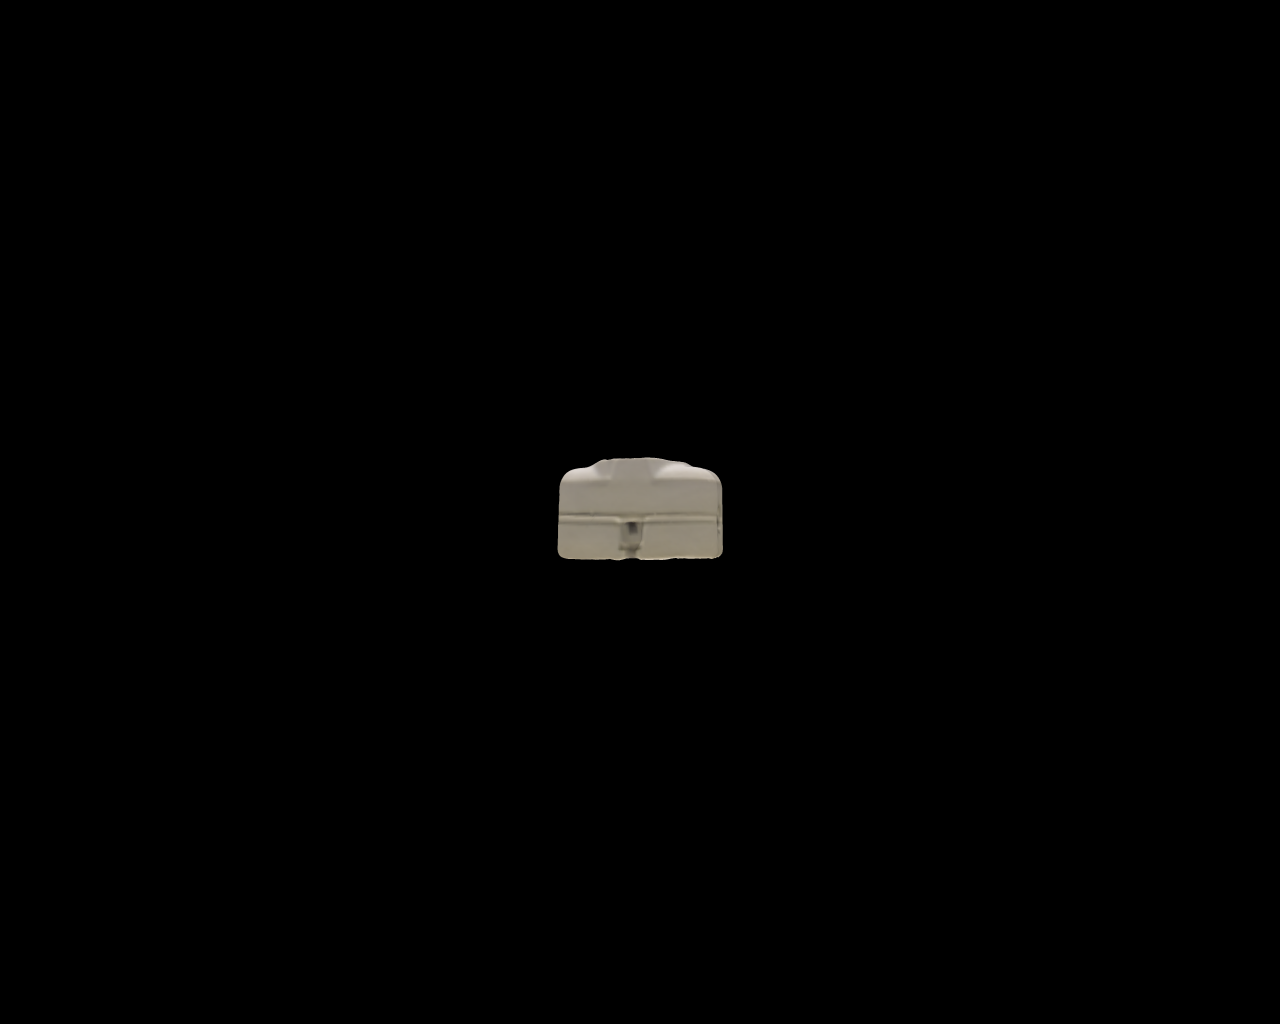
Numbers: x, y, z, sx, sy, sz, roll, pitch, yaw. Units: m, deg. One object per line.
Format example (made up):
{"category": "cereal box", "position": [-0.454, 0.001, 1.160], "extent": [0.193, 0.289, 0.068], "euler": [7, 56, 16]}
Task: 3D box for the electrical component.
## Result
{"category": "electrical component", "position": [0.001, -0.003, 0.650], "extent": [0.095, 0.059, 0.054], "euler": [0, 0, 13]}
